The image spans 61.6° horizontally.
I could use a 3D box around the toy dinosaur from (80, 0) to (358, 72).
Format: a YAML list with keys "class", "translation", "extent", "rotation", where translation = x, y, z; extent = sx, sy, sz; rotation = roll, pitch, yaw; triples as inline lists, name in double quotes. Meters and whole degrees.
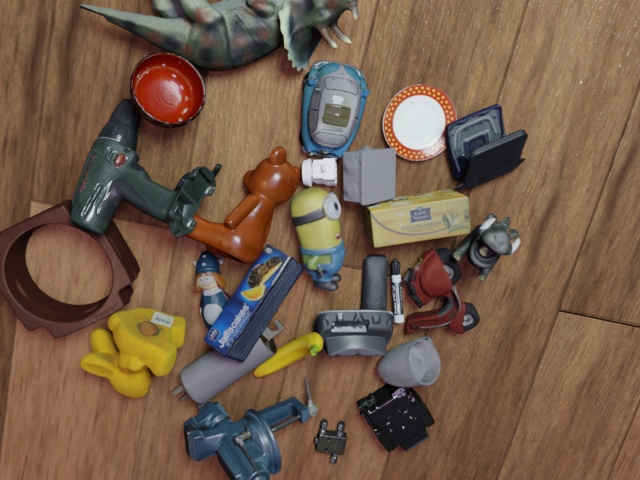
- class: "toy dinosaur"
  translation: [-0.139, -0.331, 0.832]
  extent: [0.405, 0.131, 0.192]
  rotation: [-16, 105, 5]

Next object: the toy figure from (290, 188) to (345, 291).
- class: "toy figure"
  translation: [-0.002, -0.002, 0.941]
  extent: [0.089, 0.082, 0.180]
  rotation: [-8, 110, -12]

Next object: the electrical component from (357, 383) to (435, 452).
- class: "electrical component"
  translation: [0.156, 0.347, 1.059]
  extent: [0.115, 0.058, 0.134]
  rotation: [-35, 105, 6]

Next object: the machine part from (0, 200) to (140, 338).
- class: "machine part"
  translation: [-0.429, 0.046, 0.911]
  extent: [0.201, 0.087, 0.200]
  rotation: [-26, 106, 0]

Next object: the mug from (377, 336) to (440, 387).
- class: "mug"
  translation: [0.163, 0.226, 1.012]
  extent: [0.080, 0.109, 0.107]
  rotation: [45, 139, -15]

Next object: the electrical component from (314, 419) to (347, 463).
- class: "electrical component"
  translation: [0.020, 0.405, 1.079]
  extent: [0.063, 0.021, 0.094]
  rotation: [8, 104, -7]

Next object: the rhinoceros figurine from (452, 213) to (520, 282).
- class: "rhinoceros figurine"
  translation: [0.289, 0.009, 0.917]
  extent: [0.073, 0.190, 0.112]
  rotation: [44, 100, 8]

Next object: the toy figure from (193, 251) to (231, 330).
- class: "toy figure"
  translation: [-0.189, 0.097, 0.962]
  extent: [0.064, 0.058, 0.154]
  rotation: [-16, 104, -18]

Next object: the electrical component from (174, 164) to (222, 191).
- class: "electrical component"
  translation: [-0.216, -0.085, 0.903]
  extent: [0.048, 0.075, 0.119]
  rotation: [31, 103, -13]

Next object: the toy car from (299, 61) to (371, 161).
- class: "toy car"
  translation: [0.019, -0.212, 0.879]
  extent: [0.109, 0.103, 0.161]
  rotation: [11, 101, -7]

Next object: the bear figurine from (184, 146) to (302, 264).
- class: "bear figurine"
  translation: [-0.121, -0.063, 0.904]
  extent: [0.132, 0.120, 0.196]
  rotation: [18, 80, 23]

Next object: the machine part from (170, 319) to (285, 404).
- class: "machine part"
  translation: [-0.167, 0.223, 0.986]
  extent: [0.243, 0.079, 0.079]
  rotation: [-35, 105, 3]

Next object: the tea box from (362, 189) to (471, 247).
- class: "tea box"
  translation: [0.165, -0.040, 0.940]
  extent: [0.170, 0.098, 0.068]
  rotation: [-7, 105, -2]

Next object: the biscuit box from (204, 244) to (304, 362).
- class: "biscuit box"
  translation: [-0.114, 0.110, 0.932]
  extent: [0.059, 0.062, 0.202]
  rotation: [28, 80, 31]

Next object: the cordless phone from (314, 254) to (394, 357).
- class: "cordless phone"
  translation: [0.065, 0.118, 0.990]
  extent: [0.147, 0.089, 0.184]
  rotation: [2, 93, -7]

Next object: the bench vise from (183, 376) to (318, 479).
- class: "bench vise"
  translation: [-0.120, 0.346, 0.992]
  extent: [0.240, 0.224, 0.128]
  rotation: [-18, 113, -32]

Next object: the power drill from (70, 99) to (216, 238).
- class: "power drill"
  translation: [-0.271, -0.104, 0.832]
  extent: [0.207, 0.086, 0.232]
  rotation: [20, 75, 10]

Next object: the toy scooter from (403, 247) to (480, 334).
- class: "toy scooter"
  translation: [0.207, 0.108, 0.996]
  extent: [0.135, 0.075, 0.183]
  rotation: [-24, 108, 7]

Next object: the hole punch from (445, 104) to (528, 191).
- class: "hole punch"
  translation: [0.280, -0.159, 0.928]
  extent: [0.142, 0.092, 0.115]
  rotation: [-25, 149, -8]

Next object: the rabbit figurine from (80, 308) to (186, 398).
- class: "rabbit figurine"
  translation: [-0.334, 0.213, 0.951]
  extent: [0.162, 0.122, 0.173]
  rotation: [14, 122, -16]
